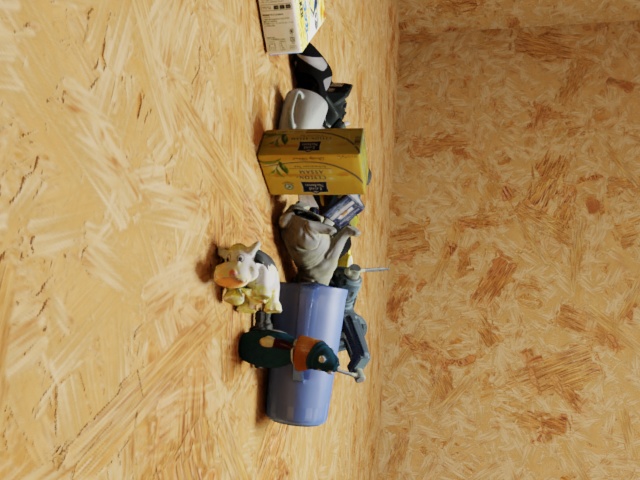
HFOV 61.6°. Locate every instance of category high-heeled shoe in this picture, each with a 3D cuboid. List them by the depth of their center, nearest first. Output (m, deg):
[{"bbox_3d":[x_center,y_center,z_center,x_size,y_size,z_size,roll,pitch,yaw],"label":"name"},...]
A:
[{"bbox_3d":[-0.034,-0.268,1.070,0.145,0.086,0.248,-49,130,-21],"label":"high-heeled shoe"}]

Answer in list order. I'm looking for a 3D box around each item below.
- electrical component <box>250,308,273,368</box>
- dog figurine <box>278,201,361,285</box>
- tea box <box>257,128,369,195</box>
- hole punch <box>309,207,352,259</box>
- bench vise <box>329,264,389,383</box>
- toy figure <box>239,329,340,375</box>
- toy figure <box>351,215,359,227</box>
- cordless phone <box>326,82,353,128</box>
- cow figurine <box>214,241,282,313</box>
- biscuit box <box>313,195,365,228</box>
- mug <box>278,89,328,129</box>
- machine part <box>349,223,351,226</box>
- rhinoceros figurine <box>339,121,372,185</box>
[{"bbox_3d":[-0.094,0.159,0.877,0.063,0.021,0.094,2,89,-78],"label":"electrical component"},{"bbox_3d":[-0.032,0.037,1.025,0.190,0.172,0.121,-66,-151,18],"label":"dog figurine"},{"bbox_3d":[-0.008,-0.129,0.896,0.098,0.170,0.068,74,20,-49],"label":"tea box"},{"bbox_3d":[-0.002,-0.004,1.173,0.116,0.092,0.142,-41,143,-33],"label":"hole punch"},{"bbox_3d":[0.057,0.172,1.097,0.223,0.129,0.241,-57,-147,30],"label":"bench vise"},{"bbox_3d":[-0.043,0.166,0.802,0.064,0.155,0.057,29,66,-75],"label":"toy figure"},{"bbox_3d":[0.066,-0.110,1.436,0.089,0.082,0.180,48,47,-74],"label":"toy figure"},{"bbox_3d":[0.014,-0.269,1.242,0.147,0.089,0.184,-68,167,-62],"label":"cordless phone"},{"bbox_3d":[-0.097,0.042,0.746,0.167,0.068,0.098,70,19,-67],"label":"cow figurine"},{"bbox_3d":[0.010,-0.117,0.998,0.059,0.063,0.203,33,23,-45],"label":"biscuit box"},{"bbox_3d":[-0.038,-0.211,0.967,0.109,0.081,0.107,67,36,-72],"label":"mug"},{"bbox_3d":[0.051,-0.087,1.287,0.179,0.056,0.179,-164,-91,-84],"label":"machine part"},{"bbox_3d":[0.073,-0.219,1.372,0.112,0.073,0.190,-39,104,-38],"label":"rhinoceros figurine"}]
